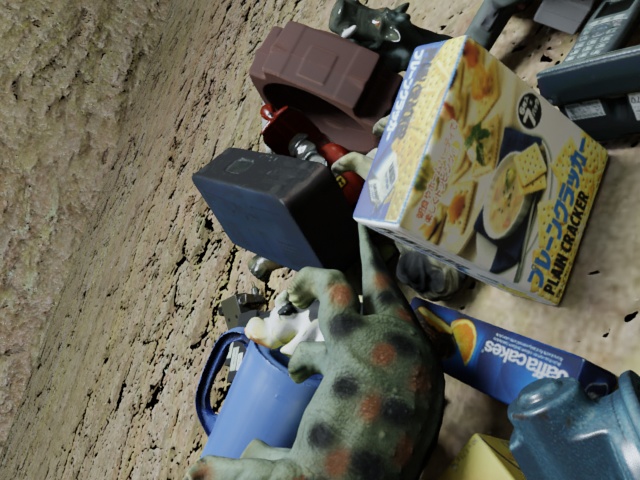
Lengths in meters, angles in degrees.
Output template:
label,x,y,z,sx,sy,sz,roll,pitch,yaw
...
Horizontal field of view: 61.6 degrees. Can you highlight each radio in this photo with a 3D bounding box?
label,x,y,z,sx,sy,sz,roll,pitch,yaw
radio,-0.057,-0.037,0.660,0.073,0.131,0.230,-44,35,-23

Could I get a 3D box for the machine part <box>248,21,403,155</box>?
label,x,y,z,sx,sy,sz,roll,pitch,yaw
machine part,0.016,-0.203,0.751,0.201,0.201,0.087,25,83,13

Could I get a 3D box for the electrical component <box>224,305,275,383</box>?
label,x,y,z,sx,sy,sz,roll,pitch,yaw
electrical component,-0.092,0.167,0.829,0.134,0.058,0.115,-20,52,49

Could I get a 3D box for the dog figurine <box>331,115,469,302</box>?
label,x,y,z,sx,sy,sz,roll,pitch,yaw
dog figurine,0.131,-0.046,0.574,0.190,0.121,0.172,56,134,7

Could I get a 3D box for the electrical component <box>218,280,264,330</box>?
label,x,y,z,sx,sy,sz,roll,pitch,yaw
electrical component,-0.136,0.119,0.938,0.102,0.045,0.078,-36,71,42

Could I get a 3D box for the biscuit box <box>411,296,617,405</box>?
label,x,y,z,sx,sy,sz,roll,pitch,yaw
biscuit box,0.161,0.111,0.501,0.203,0.059,0.062,16,83,57

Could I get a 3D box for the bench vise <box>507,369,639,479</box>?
label,x,y,z,sx,sy,sz,roll,pitch,yaw
bench vise,0.229,0.160,0.295,0.240,0.128,0.224,-34,69,26

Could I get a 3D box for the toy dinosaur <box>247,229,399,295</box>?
label,x,y,z,sx,sy,sz,roll,pitch,yaw
toy dinosaur,-0.002,-0.002,0.774,0.198,0.105,0.472,-53,43,6

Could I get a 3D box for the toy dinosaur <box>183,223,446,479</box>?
label,x,y,z,sx,sy,sz,roll,pitch,yaw
toy dinosaur,0.033,0.145,0.437,0.192,0.131,0.405,15,66,22

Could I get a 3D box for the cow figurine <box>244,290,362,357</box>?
label,x,y,z,sx,sy,sz,roll,pitch,yaw
cow figurine,-0.001,0.097,0.608,0.168,0.068,0.098,15,71,21

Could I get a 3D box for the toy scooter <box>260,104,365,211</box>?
label,x,y,z,sx,sy,sz,roll,pitch,yaw
toy scooter,-0.014,-0.111,0.682,0.075,0.135,0.184,-44,41,7

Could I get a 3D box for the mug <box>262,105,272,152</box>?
label,x,y,z,sx,sy,sz,roll,pitch,yaw
mug,-0.063,-0.216,1.022,0.110,0.080,0.107,-7,76,45

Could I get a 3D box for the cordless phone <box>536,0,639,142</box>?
label,x,y,z,sx,sy,sz,roll,pitch,yaw
cordless phone,0.301,-0.185,0.489,0.147,0.088,0.184,3,54,56

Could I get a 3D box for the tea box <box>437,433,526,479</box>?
label,x,y,z,sx,sy,sz,roll,pitch,yaw
tea box,0.123,0.247,0.435,0.169,0.098,0.068,-55,34,13

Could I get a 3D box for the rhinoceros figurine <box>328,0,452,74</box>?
label,x,y,z,sx,sy,sz,roll,pitch,yaw
rhinoceros figurine,0.100,-0.260,0.715,0.112,0.190,0.073,164,122,-73

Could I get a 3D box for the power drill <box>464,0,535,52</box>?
label,x,y,z,sx,sy,sz,roll,pitch,yaw
power drill,0.180,-0.236,0.600,0.207,0.086,0.232,-67,-9,28
